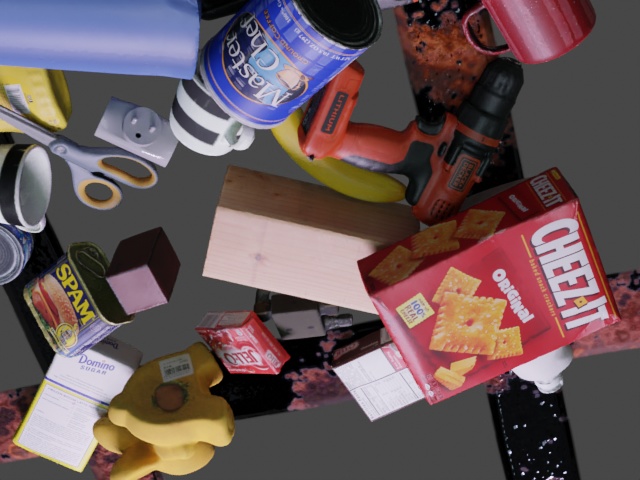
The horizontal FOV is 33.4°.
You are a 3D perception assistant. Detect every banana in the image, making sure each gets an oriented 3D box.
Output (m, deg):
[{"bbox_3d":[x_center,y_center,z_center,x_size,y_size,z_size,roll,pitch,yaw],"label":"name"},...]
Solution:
[{"bbox_3d":[0.005,-0.095,1.073,0.070,0.037,0.197,-34,112,21],"label":"banana"}]

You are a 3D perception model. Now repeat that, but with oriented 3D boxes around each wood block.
[{"bbox_3d":[-0.007,0.001,1.100,0.206,0.090,0.091,13,121,-4],"label":"wood block"}]

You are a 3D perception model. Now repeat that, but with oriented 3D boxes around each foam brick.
[{"bbox_3d":[-0.188,0.032,1.137,0.053,0.078,0.051,-17,119,15],"label":"foam brick"}]

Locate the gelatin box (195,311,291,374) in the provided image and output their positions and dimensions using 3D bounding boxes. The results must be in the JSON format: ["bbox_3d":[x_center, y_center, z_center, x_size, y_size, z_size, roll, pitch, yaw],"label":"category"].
[{"bbox_3d":[-0.087,0.114,1.180,0.089,0.030,0.073,-5,128,49],"label":"gelatin box"}]

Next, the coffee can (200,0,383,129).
[{"bbox_3d":[-0.028,-0.177,0.949,0.102,0.102,0.141,38,137,-17],"label":"coffee can"}]

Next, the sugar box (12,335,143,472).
[{"bbox_3d":[-0.285,0.185,1.251,0.093,0.048,0.176,26,115,-12],"label":"sugar box"}]

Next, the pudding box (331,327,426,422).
[{"bbox_3d":[0.083,0.145,1.207,0.114,0.039,0.090,-26,116,19],"label":"pudding box"}]

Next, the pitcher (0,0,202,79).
[{"bbox_3d":[-0.228,-0.206,0.936,0.242,0.145,0.149,-1,127,-12],"label":"pitcher"}]

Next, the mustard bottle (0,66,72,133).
[{"bbox_3d":[-0.350,-0.144,1.056,0.192,0.058,0.096,-6,128,7],"label":"mustard bottle"}]

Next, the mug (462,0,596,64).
[{"bbox_3d":[0.186,-0.208,0.965,0.117,0.093,0.081,-28,118,18],"label":"mug"}]

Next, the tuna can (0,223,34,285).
[{"bbox_3d":[-0.358,0.006,1.158,0.086,0.033,0.086,2,120,3],"label":"tuna can"}]

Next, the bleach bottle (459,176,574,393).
[{"bbox_3d":[0.224,0.060,1.135,0.103,0.068,0.251,-17,120,11],"label":"bleach bottle"}]

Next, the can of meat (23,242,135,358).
[{"bbox_3d":[-0.263,0.067,1.157,0.084,0.057,0.102,-35,79,25],"label":"can of meat"}]

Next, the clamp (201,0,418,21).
[{"bbox_3d":[-0.014,-0.243,0.977,0.209,0.036,0.165,13,145,-15],"label":"clamp"}]

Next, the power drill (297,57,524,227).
[{"bbox_3d":[0.086,-0.116,1.028,0.187,0.057,0.184,20,109,-15],"label":"power drill"}]

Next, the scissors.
[{"bbox_3d":[-0.262,-0.081,1.076,0.201,0.016,0.096,17,133,-29],"label":"scissors"}]

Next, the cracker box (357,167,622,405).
[{"bbox_3d":[0.166,0.050,1.039,0.214,0.072,0.164,-25,123,6],"label":"cracker box"}]
